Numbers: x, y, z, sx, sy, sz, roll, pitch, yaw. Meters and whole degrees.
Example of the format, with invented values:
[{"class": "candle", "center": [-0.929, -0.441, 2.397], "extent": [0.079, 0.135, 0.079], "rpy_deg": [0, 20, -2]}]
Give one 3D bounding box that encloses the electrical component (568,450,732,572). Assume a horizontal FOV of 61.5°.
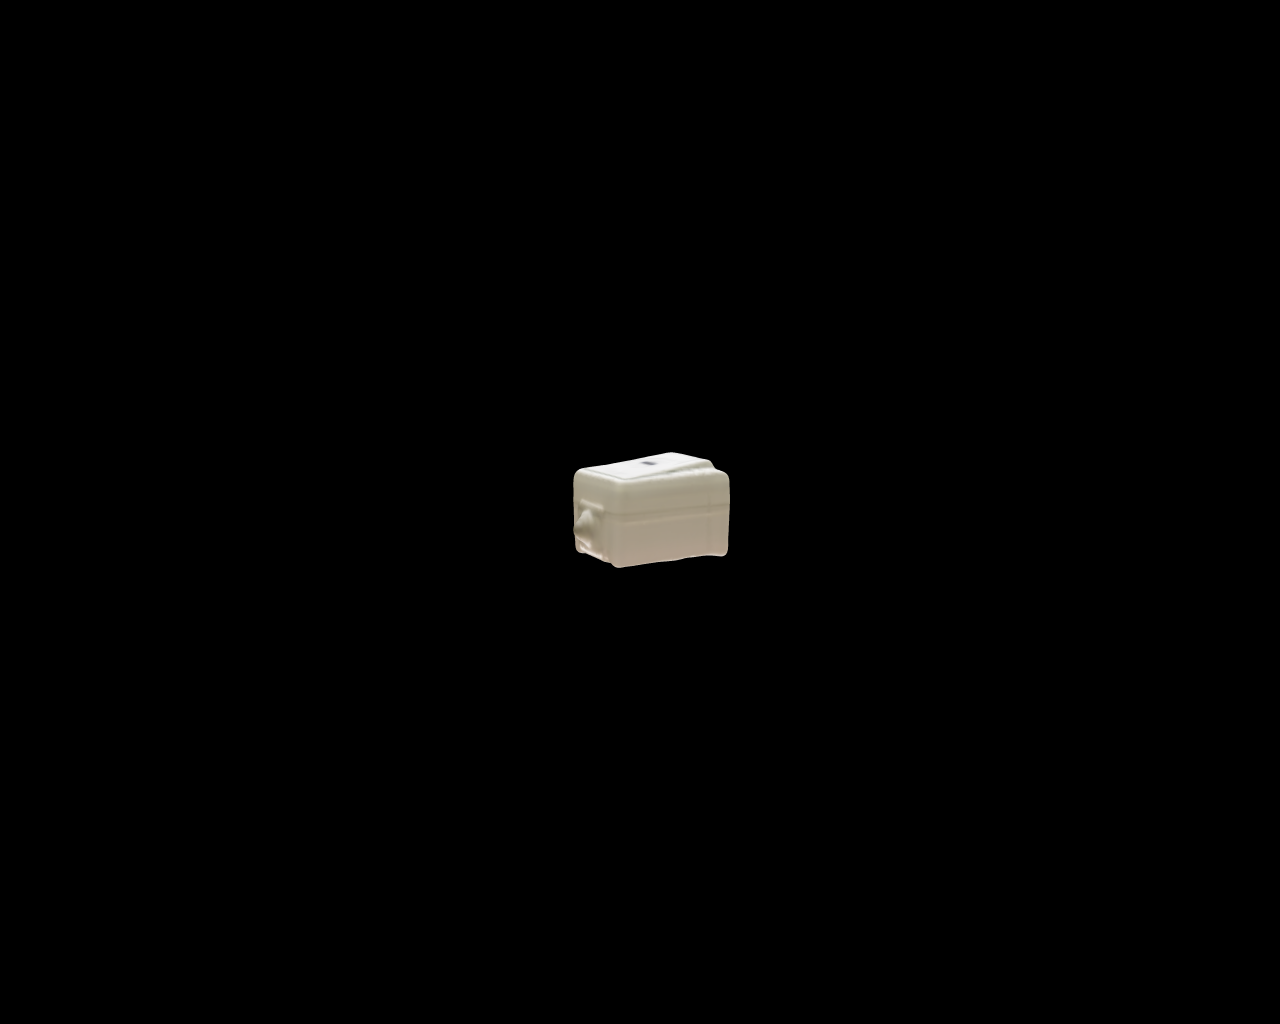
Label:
[{"class": "electrical component", "center": [0.001, -0.003, 0.650], "extent": [0.096, 0.061, 0.062], "rpy_deg": [-5, 12, -28]}]
